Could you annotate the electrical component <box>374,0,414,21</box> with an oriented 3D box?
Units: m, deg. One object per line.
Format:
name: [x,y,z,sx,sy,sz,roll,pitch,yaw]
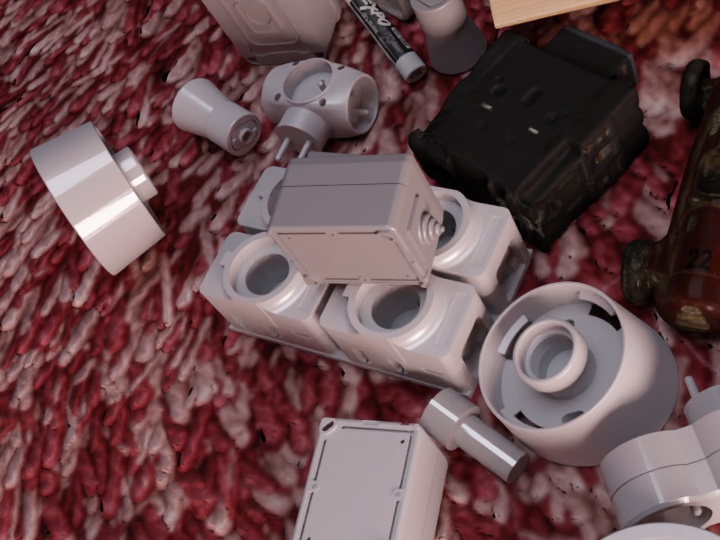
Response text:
electrical component: [0.021,-0.245,0.844,0.059,0.053,0.095,-46,51,-8]

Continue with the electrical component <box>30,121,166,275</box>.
electrical component: [-0.184,-0.057,0.785,0.060,0.108,0.108,-33,51,-5]

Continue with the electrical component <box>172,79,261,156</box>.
electrical component: [-0.108,-0.115,0.827,0.065,0.044,0.044,33,77,32]

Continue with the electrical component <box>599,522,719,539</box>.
electrical component: [0.146,0.179,0.498,0.108,0.060,0.108,-12,54,18]

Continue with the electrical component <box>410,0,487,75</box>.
electrical component: [0.061,-0.178,0.772,0.044,0.065,0.044,-12,54,18]

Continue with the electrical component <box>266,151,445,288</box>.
electrical component: [0.005,-0.031,0.623,0.096,0.061,0.061,1,59,26]

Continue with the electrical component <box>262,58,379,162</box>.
electrical component: [-0.037,-0.111,0.788,0.077,0.044,0.079,12,65,31]

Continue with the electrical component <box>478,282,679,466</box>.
electrical component: [0.119,0.057,0.605,0.099,0.064,0.099,-21,51,29]

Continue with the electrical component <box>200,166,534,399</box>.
electrical component: [0.000,0.000,0.686,0.186,0.060,0.105,13,65,31]

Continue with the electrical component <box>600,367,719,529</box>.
electrical component: [0.189,0.082,0.547,0.138,0.052,0.073,-21,52,11]

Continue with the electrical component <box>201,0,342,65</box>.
electrical component: [-0.071,-0.216,0.831,0.078,0.113,0.057,2,63,26]

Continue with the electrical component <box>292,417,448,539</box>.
electrical component: [0.006,0.137,0.591,0.062,0.061,0.096,0,59,25]
